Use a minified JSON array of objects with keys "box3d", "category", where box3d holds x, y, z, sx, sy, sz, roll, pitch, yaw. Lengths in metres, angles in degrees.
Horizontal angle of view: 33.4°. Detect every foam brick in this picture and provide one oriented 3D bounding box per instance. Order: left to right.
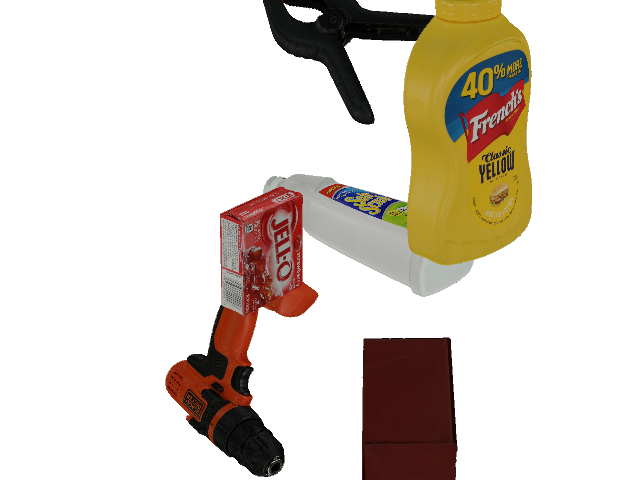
[{"box3d":[0.049,0.099,0.600,0.051,0.053,0.078,0,43,3],"category":"foam brick"}]

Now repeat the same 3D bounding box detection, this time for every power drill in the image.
[{"box3d":[-0.072,0.120,1.070,0.057,0.188,0.185,13,15,-46],"category":"power drill"}]

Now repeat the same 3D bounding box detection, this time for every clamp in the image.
[{"box3d":[0.023,-0.187,0.932,0.120,0.171,0.039,-39,-21,-19],"category":"clamp"}]

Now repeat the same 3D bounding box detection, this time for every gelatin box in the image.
[{"box3d":[-0.047,0.008,0.882,0.030,0.089,0.073,22,33,35],"category":"gelatin box"}]

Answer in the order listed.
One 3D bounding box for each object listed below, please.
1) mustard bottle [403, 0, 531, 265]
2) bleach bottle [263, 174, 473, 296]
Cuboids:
[{"box3d":[0.097,-0.085,0.691,0.096,0.192,0.058,-23,32,-32],"category":"mustard bottle"},{"box3d":[0.035,-0.019,1.122,0.251,0.068,0.102,22,27,35],"category":"bleach bottle"}]
